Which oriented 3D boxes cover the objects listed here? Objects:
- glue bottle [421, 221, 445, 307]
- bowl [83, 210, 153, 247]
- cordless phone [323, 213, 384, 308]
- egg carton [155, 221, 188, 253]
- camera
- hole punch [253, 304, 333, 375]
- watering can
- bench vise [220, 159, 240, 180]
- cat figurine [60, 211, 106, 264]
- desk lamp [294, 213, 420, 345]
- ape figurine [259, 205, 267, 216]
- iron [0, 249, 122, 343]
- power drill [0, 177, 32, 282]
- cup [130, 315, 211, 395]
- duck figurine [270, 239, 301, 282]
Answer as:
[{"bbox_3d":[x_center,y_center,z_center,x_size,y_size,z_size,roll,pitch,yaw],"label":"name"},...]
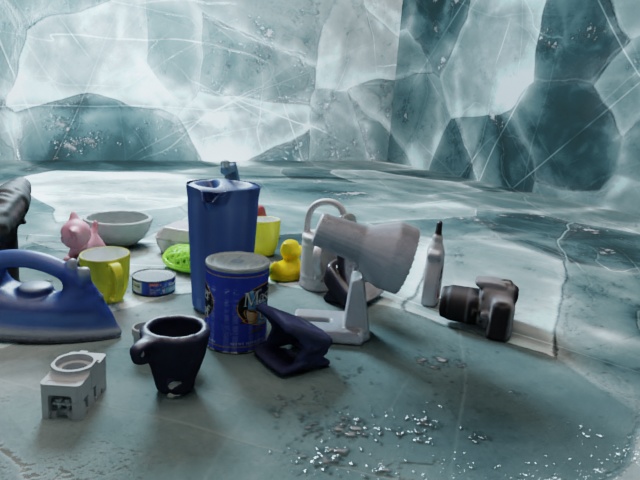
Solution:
[{"bbox_3d":[0.235,0.046,1.177,0.037,0.173,0.078,8,15,16],"label":"glue bottle"},{"bbox_3d":[-0.505,-0.024,1.438,0.167,0.075,0.167,4,14,-1],"label":"bowl"},{"bbox_3d":[0.074,0.033,1.154,0.093,0.185,0.148,12,16,28],"label":"cordless phone"},{"bbox_3d":[-0.323,-0.003,1.418,0.150,0.069,0.107,7,15,12],"label":"egg carton"},{"bbox_3d":[0.300,0.112,1.082,0.136,0.101,0.143,9,15,17],"label":"camera"},{"bbox_3d":[-0.041,0.143,0.882,0.101,0.091,0.108,-6,17,-34],"label":"hole punch"},{"bbox_3d":[0.009,0.004,1.232,0.101,0.194,0.172,1,15,-12],"label":"watering can"},{"bbox_3d":[-0.249,-0.120,1.595,0.121,0.220,0.207,4,14,1],"label":"bench vise"},{"bbox_3d":[-0.532,-0.008,1.282,0.067,0.118,0.128,7,15,11],"label":"cat figurine"},{"bbox_3d":[0.059,0.064,0.974,0.203,0.213,0.118,4,14,1],"label":"desk lamp"},{"bbox_3d":[-0.170,-0.055,1.620,0.078,0.092,0.076,3,14,-5],"label":"ape figurine"},{"bbox_3d":[-0.447,0.079,0.916,0.258,0.141,0.118,4,14,0],"label":"iron"},{"bbox_3d":[-0.570,0.002,1.048,0.076,0.208,0.229,0,15,-14],"label":"power drill"},{"bbox_3d":[-0.201,0.161,0.759,0.091,0.095,0.118,12,16,29],"label":"cup"},{"bbox_3d":[-0.072,0.042,1.280,0.077,0.086,0.105,14,17,34],"label":"duck figurine"}]
